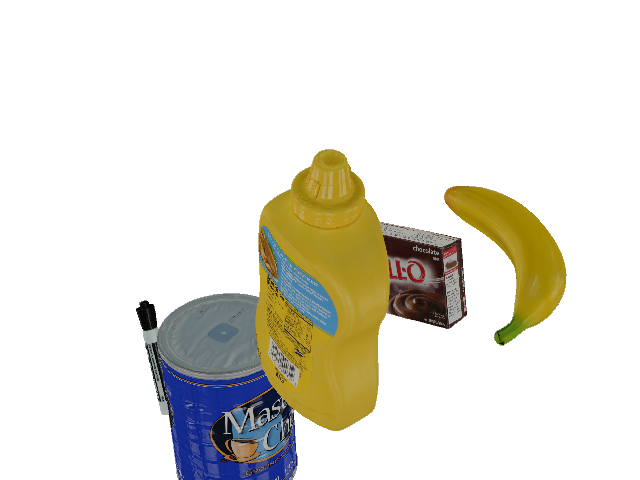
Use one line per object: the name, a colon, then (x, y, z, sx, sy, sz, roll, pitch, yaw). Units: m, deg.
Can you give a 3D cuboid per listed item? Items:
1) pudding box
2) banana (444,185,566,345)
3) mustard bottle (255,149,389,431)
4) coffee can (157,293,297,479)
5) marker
pudding box: (0.095, 0.034, 1.104, 0.114, 0.090, 0.039, 11, 28, 41)
banana: (0.149, 0.005, 0.837, 0.069, 0.037, 0.198, -6, 34, -2)
mustard bottle: (0.000, 0.024, 0.637, 0.058, 0.192, 0.096, -24, 52, -25)
coffee can: (-0.072, 0.128, 0.856, 0.103, 0.140, 0.103, -2, 32, 1)
marker: (-0.167, 0.119, 1.090, 0.020, 0.121, 0.020, -11, 13, 2)
